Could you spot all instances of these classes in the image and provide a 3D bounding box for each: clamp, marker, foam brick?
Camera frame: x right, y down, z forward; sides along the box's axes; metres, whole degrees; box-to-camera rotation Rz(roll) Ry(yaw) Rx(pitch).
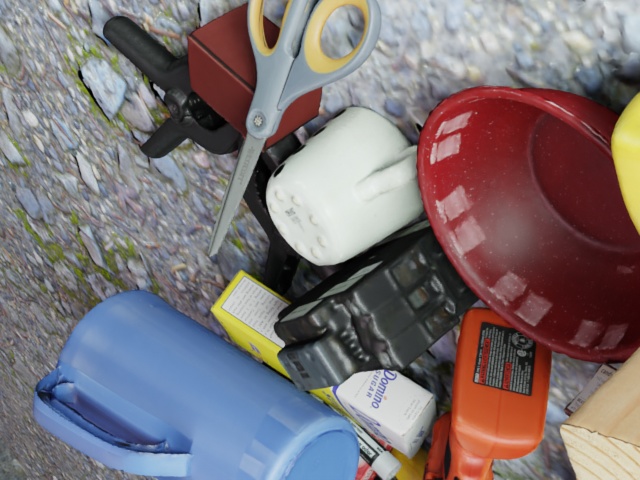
[{"bbox_3d":[-0.005,0.001,0.786,0.165,0.036,0.210,27,146,38],"label":"clamp"},{"bbox_3d":[-0.100,-0.099,0.815,0.172,0.039,0.120,28,144,39],"label":"clamp"},{"bbox_3d":[0.016,0.145,0.854,0.121,0.020,0.020,41,150,25],"label":"marker"},{"bbox_3d":[-0.043,-0.108,0.706,0.078,0.051,0.053,43,153,20],"label":"foam brick"}]

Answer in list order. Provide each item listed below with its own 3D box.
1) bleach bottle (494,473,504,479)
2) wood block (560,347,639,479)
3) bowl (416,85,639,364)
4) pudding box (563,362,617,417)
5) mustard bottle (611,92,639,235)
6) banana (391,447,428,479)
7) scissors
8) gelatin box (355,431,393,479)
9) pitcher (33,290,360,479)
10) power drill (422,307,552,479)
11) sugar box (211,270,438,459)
[{"bbox_3d":[0.158,0.305,0.814,0.251,0.102,0.068,59,-177,-12],"label":"bleach bottle"},{"bbox_3d":[0.188,0.044,0.357,0.091,0.205,0.090,9,129,54],"label":"wood block"},{"bbox_3d":[0.126,-0.018,0.544,0.162,0.055,0.162,37,148,28],"label":"bowl"},{"bbox_3d":[0.179,0.110,0.503,0.090,0.039,0.114,39,176,-17],"label":"pudding box"},{"bbox_3d":[0.184,0.018,0.451,0.058,0.096,0.191,12,132,51],"label":"mustard bottle"},{"bbox_3d":[0.116,0.231,0.869,0.198,0.037,0.069,51,-178,11],"label":"banana"},{"bbox_3d":[-0.017,-0.075,0.642,0.096,0.016,0.202,16,105,29],"label":"scissors"},{"bbox_3d":[0.021,0.151,0.883,0.089,0.030,0.073,42,117,28],"label":"gelatin box"},{"bbox_3d":[-0.097,0.143,0.838,0.243,0.149,0.145,23,157,38],"label":"pitcher"},{"bbox_3d":[0.094,0.149,0.676,0.057,0.184,0.188,12,135,2],"label":"power drill"},{"bbox_3d":[0.005,0.097,0.815,0.176,0.048,0.093,34,167,19],"label":"sugar box"}]
